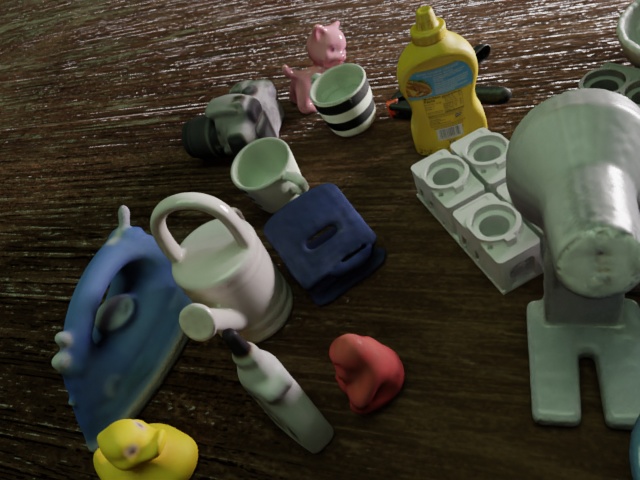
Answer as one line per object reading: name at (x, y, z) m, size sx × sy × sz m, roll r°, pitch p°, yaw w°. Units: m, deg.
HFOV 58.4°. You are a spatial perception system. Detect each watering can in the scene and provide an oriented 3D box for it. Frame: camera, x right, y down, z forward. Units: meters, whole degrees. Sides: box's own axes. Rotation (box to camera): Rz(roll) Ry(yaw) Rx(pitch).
watering can at (-0.106, 0.028, 0.614) m, size 0.101 × 0.195 × 0.172 m, roll -26°, pitch 45°, yaw 0°

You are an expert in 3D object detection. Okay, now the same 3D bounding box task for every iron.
iron at (-0.235, 0.091, 0.652) m, size 0.118 × 0.142 × 0.258 m, roll -2°, pitch 50°, yaw 23°

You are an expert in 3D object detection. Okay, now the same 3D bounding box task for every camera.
camera at (-0.141, -0.183, 0.888) m, size 0.136 × 0.101 × 0.143 m, roll -4°, pitch 49°, yaw 21°

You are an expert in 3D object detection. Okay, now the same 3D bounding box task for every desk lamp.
desk lamp at (0.218, 0.015, 0.465) m, size 0.117 × 0.214 × 0.203 m, roll -5°, pitch 49°, yaw 21°

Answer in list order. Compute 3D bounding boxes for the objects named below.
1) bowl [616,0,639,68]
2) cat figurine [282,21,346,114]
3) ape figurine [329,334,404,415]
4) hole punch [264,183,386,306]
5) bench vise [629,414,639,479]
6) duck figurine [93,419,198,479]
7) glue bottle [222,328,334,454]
bowl at (0.447, -0.237, 0.688) m, size 0.167 × 0.075 × 0.167 m, roll -13°, pitch 46°, yaw 14°
cat figurine at (-0.004, -0.284, 0.905) m, size 0.128 × 0.118 × 0.067 m, roll -34°, pitch 45°, yaw -8°
ape figurine at (0.036, 0.118, 0.540) m, size 0.076 × 0.092 × 0.078 m, roll -7°, pitch 48°, yaw 19°
hole punch at (0.006, 0.002, 0.660) m, size 0.109 × 0.091 × 0.100 m, roll -35°, pitch 45°, yaw -9°
bench vise at (0.279, 0.106, 0.350) m, size 0.208 × 0.220 × 0.121 m, roll -42°, pitch 46°, yaw -15°
duck figurine at (-0.184, 0.208, 0.564) m, size 0.104 × 0.086 × 0.077 m, roll -10°, pitch 47°, yaw 16°
glue bottle at (-0.044, 0.128, 0.509) m, size 0.077 × 0.174 × 0.037 m, roll 28°, pitch 66°, yaw 40°
